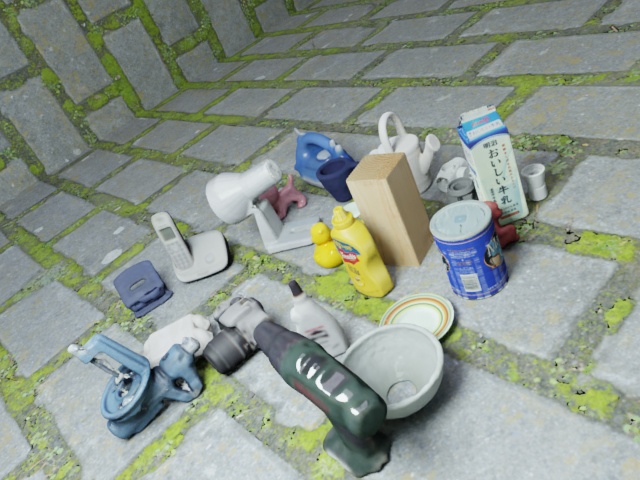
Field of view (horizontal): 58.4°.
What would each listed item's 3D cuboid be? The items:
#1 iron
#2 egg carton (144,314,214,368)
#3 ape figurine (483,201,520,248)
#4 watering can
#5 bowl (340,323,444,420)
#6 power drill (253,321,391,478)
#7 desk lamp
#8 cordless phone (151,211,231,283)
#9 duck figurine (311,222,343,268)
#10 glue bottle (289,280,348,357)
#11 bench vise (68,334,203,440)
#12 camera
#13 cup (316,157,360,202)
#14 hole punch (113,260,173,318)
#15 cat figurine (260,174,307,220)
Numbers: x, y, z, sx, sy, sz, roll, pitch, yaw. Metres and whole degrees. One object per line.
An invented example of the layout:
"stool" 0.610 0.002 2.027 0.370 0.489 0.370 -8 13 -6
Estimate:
"iron" 0.021 -0.220 1.494 0.119 0.142 0.257 -39 34 -20
"egg carton" -0.281 0.215 1.145 0.150 0.069 0.107 -28 32 -3
"ape figurine" 0.316 -0.032 1.050 0.076 0.092 0.077 -23 32 5
"watering can" 0.187 -0.201 1.294 0.172 0.194 0.101 -14 34 19
"bowl" 0.113 0.209 0.862 0.167 0.075 0.167 -19 32 13
"power drill" 0.012 0.222 0.788 0.076 0.209 0.228 -42 35 -23
"desk lamp" -0.132 -0.080 1.330 0.202 0.214 0.118 -13 34 21
"cordless phone" -0.307 0.002 1.364 0.147 0.185 0.094 -20 32 10
"duck figurine" 0.011 0.004 1.225 0.077 0.086 0.104 -29 32 -4
"glue bottle" -0.015 0.134 0.970 0.078 0.173 0.037 -23 32 6
"bench vise" -0.327 0.223 1.021 0.121 0.220 0.208 12 48 46
"camera" -0.165 0.176 1.088 0.137 0.101 0.142 -41 34 -23
"cup" 0.060 -0.145 1.399 0.117 0.095 0.092 -11 35 23
"hole punch" -0.426 0.115 1.376 0.109 0.091 0.100 -34 32 -12
"cat figurine" -0.113 -0.118 1.463 0.128 0.118 0.067 -33 32 -11
